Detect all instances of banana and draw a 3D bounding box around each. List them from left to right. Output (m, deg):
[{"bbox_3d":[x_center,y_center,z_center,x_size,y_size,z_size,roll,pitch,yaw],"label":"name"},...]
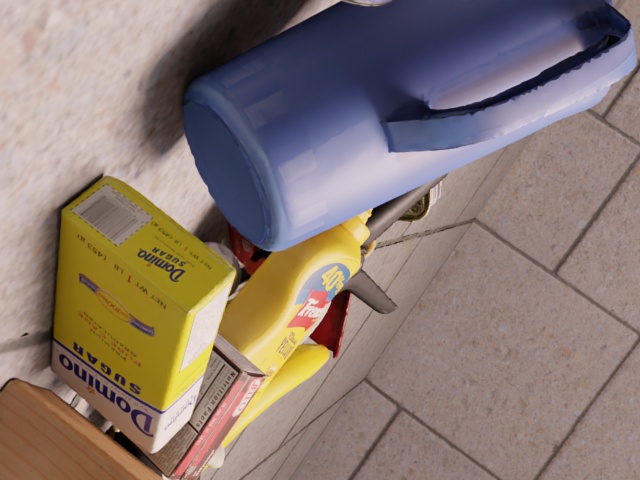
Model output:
[{"bbox_3d":[-0.064,0.147,0.961,0.197,0.037,0.070,-40,163,-23],"label":"banana"}]

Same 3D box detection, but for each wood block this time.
[{"bbox_3d":[-0.128,0.186,0.660,0.090,0.206,0.091,-53,169,-9],"label":"wood block"}]

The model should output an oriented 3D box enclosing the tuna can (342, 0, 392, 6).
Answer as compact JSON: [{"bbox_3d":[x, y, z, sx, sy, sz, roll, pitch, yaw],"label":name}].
[{"bbox_3d":[0.009,-0.153,0.527,0.086,0.086,0.034,-40,164,-53],"label":"tuna can"}]

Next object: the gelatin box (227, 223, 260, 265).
[{"bbox_3d":[-0.037,-0.024,0.880,0.089,0.030,0.073,-51,169,-17],"label":"gelatin box"}]

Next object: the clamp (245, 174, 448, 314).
[{"bbox_3d":[0.021,0.019,0.919,0.209,0.036,0.165,-19,134,-40],"label":"clamp"}]

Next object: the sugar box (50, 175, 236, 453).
[{"bbox_3d":[-0.110,0.050,0.624,0.048,0.093,0.176,-43,164,-38],"label":"sugar box"}]

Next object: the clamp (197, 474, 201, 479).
[{"bbox_3d":[-0.122,0.169,1.011,0.120,0.039,0.171,-122,-139,-63],"label":"clamp"}]

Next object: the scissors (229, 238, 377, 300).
[{"bbox_3d":[-0.006,0.001,0.920,0.201,0.016,0.096,-9,129,-54],"label":"scissors"}]

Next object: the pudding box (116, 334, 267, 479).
[{"bbox_3d":[-0.104,0.096,0.731,0.090,0.114,0.039,-55,153,4],"label":"pudding box"}]

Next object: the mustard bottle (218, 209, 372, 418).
[{"bbox_3d":[-0.023,0.041,0.804,0.191,0.058,0.096,-52,160,-9],"label":"mustard bottle"}]

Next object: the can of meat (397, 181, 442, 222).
[{"bbox_3d":[0.066,-0.054,1.050,0.083,0.102,0.057,-30,122,-71],"label":"can of meat"}]

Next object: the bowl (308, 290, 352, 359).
[{"bbox_3d":[0.006,0.040,1.110,0.162,0.055,0.162,126,-25,-90],"label":"bowl"}]

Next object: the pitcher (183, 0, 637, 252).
[{"bbox_3d":[0.051,-0.089,0.623,0.242,0.145,0.149,-29,166,-20],"label":"pitcher"}]
